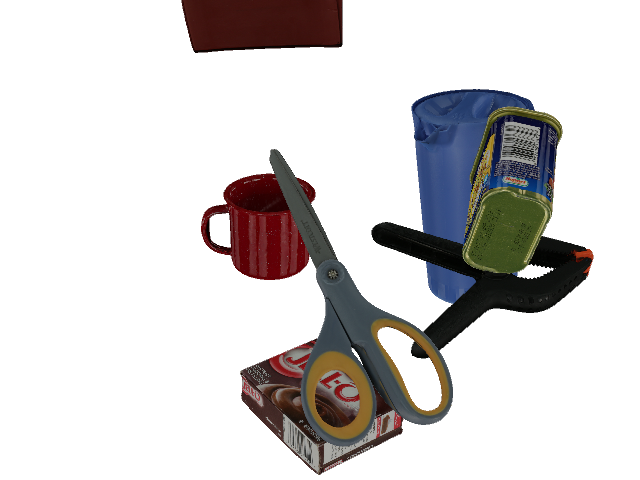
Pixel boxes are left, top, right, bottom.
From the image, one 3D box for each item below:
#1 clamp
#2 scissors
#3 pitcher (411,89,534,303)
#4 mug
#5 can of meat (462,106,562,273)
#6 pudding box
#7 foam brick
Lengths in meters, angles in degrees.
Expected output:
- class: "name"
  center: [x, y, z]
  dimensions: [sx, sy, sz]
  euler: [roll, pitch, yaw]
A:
- class: "clamp"
  center: [0.161, 0.041, 1.019]
  dimensions: [0.210, 0.164, 0.036]
  euler: [-2, -43, -5]
- class: "scissors"
  center: [-0.003, 0.039, 0.644]
  dimensions: [0.096, 0.202, 0.016]
  euler: [-36, -20, -14]
- class: "pitcher"
  center: [0.186, -0.054, 1.268]
  dimensions: [0.149, 0.243, 0.145]
  euler: [-2, 24, 5]
- class: "mug"
  center: [-0.064, -0.012, 1.093]
  dimensions: [0.117, 0.081, 0.093]
  euler: [-4, 29, -8]
- class: "can of meat"
  center: [0.144, -0.035, 0.810]
  dimensions: [0.057, 0.084, 0.102]
  euler: [13, -37, 2]
- class: "pudding box"
  center: [0.001, 0.133, 0.879]
  dimensions: [0.089, 0.039, 0.114]
  euler: [-21, 41, -31]
- class: "foam brick"
  center: [-0.028, -0.131, 0.532]
  dimensions: [0.078, 0.053, 0.051]
  euler: [-2, -28, 5]
